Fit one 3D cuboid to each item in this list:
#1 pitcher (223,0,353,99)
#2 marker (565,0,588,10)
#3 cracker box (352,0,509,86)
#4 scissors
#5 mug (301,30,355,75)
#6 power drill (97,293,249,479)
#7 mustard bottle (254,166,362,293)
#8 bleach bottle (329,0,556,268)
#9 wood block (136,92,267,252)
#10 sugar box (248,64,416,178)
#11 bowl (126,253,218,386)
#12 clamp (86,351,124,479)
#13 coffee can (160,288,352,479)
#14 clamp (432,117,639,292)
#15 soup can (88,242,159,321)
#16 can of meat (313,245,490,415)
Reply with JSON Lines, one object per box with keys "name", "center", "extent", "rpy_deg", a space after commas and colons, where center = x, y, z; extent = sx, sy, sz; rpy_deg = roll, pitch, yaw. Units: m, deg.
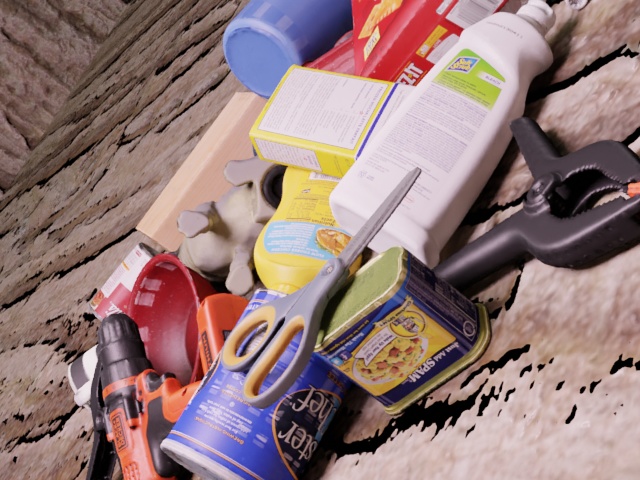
{"name": "pitcher", "center": [-0.013, -0.269, 1.252], "extent": [0.242, 0.145, 0.149], "rpy_deg": [-51, -16, -36]}
{"name": "marker", "center": [0.221, -0.239, 0.962], "extent": [0.020, 0.020, 0.121], "rpy_deg": [-41, 24, 25]}
{"name": "cracker box", "center": [0.100, -0.248, 1.041], "extent": [0.164, 0.072, 0.213], "rpy_deg": [-49, 26, 35]}
{"name": "scissors", "center": [-0.006, 0.028, 0.758], "extent": [0.096, 0.016, 0.201], "rpy_deg": [5, 58, 51]}
{"name": "mug", "center": [0.036, -0.177, 1.134], "extent": [0.082, 0.093, 0.117], "rpy_deg": [-29, 44, 35]}
{"name": "power drill", "center": [-0.127, 0.120, 0.945], "extent": [0.188, 0.057, 0.184], "rpy_deg": [-37, 62, 38]}
{"name": "mustard bottle", "center": [-0.006, 0.001, 0.959], "extent": [0.096, 0.058, 0.191], "rpy_deg": [8, 53, 19]}
{"name": "bleach bottle", "center": [0.119, -0.095, 0.865], "extent": [0.250, 0.103, 0.068], "rpy_deg": [-51, -22, -16]}
{"name": "wood block", "center": [-0.115, -0.067, 1.266], "extent": [0.206, 0.090, 0.090], "rpy_deg": [-55, 21, -6]}
{"name": "sugar box", "center": [0.034, -0.100, 0.961], "extent": [0.176, 0.048, 0.093], "rpy_deg": [17, 63, 25]}
{"name": "bowl", "center": [-0.134, 0.095, 1.049], "extent": [0.162, 0.055, 0.162], "rpy_deg": [-8, 80, 54]}
{"name": "clamp", "center": [-0.195, 0.181, 1.040], "extent": [0.120, 0.039, 0.171], "rpy_deg": [-11, 76, 46]}
{"name": "coffee can", "center": [-0.040, 0.122, 0.807], "extent": [0.140, 0.102, 0.103], "rpy_deg": [-59, 23, -18]}
{"name": "clamp", "center": [0.162, -0.032, 0.733], "extent": [0.210, 0.036, 0.164], "rpy_deg": [-11, 47, 60]}
{"name": "soup can", "center": [-0.229, 0.062, 1.325], "extent": [0.102, 0.068, 0.068], "rpy_deg": [-51, 22, 2]}
{"name": "can of meat", "center": [0.052, 0.062, 0.743], "extent": [0.102, 0.084, 0.057], "rpy_deg": [-40, 25, 28]}
